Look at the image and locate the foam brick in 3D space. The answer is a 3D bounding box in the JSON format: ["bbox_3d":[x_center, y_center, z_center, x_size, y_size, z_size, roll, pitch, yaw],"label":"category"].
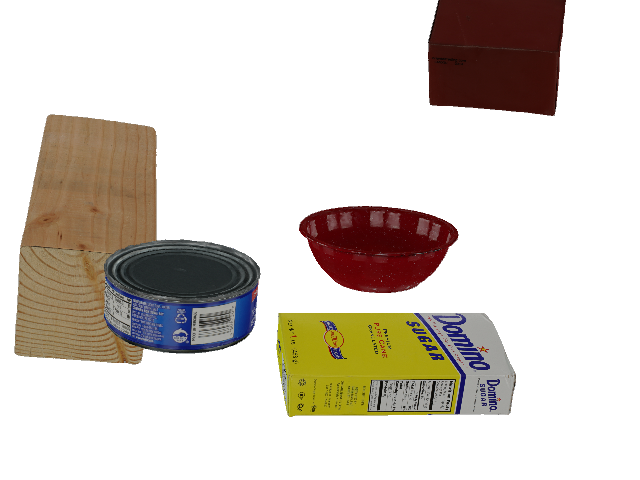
[{"bbox_3d":[0.107,-0.114,0.646,0.078,0.051,0.053,7,-37,13],"label":"foam brick"}]

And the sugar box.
[{"bbox_3d":[0.056,0.096,0.844,0.176,0.048,0.093,-2,29,-6],"label":"sugar box"}]

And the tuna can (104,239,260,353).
[{"bbox_3d":[-0.077,0.030,0.593,0.086,0.034,0.086,5,20,-2],"label":"tuna can"}]

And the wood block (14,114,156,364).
[{"bbox_3d":[-0.173,-0.008,0.805,0.090,0.091,0.206,6,30,-13],"label":"wood block"}]

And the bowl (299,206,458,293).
[{"bbox_3d":[0.058,0.013,1.086,0.162,0.055,0.162,2,18,-1],"label":"bowl"}]
